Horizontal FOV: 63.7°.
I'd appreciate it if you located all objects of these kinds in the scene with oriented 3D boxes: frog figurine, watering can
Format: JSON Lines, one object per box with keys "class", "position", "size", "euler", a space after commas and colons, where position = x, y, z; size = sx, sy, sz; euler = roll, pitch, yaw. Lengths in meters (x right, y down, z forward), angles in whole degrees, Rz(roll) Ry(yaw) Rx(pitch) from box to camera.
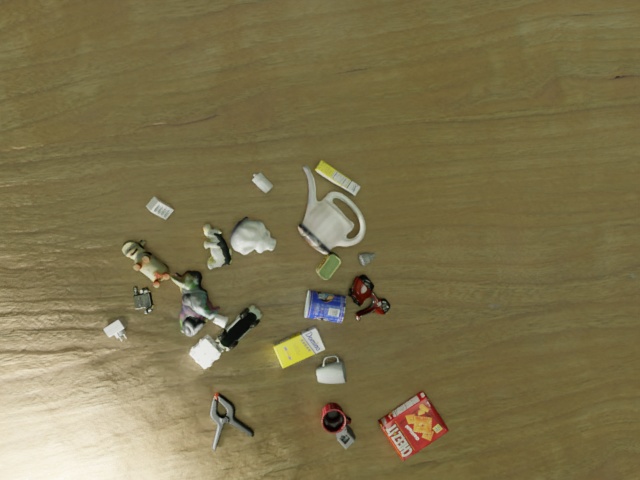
{"class": "frog figurine", "position": [-0.244, -0.003, 1.889], "size": [0.160, 0.121, 0.139], "euler": [31, 71, 6]}
{"class": "watering can", "position": [0.006, -0.096, 1.913], "size": [0.349, 0.103, 0.224], "euler": [44, 89, 5]}
